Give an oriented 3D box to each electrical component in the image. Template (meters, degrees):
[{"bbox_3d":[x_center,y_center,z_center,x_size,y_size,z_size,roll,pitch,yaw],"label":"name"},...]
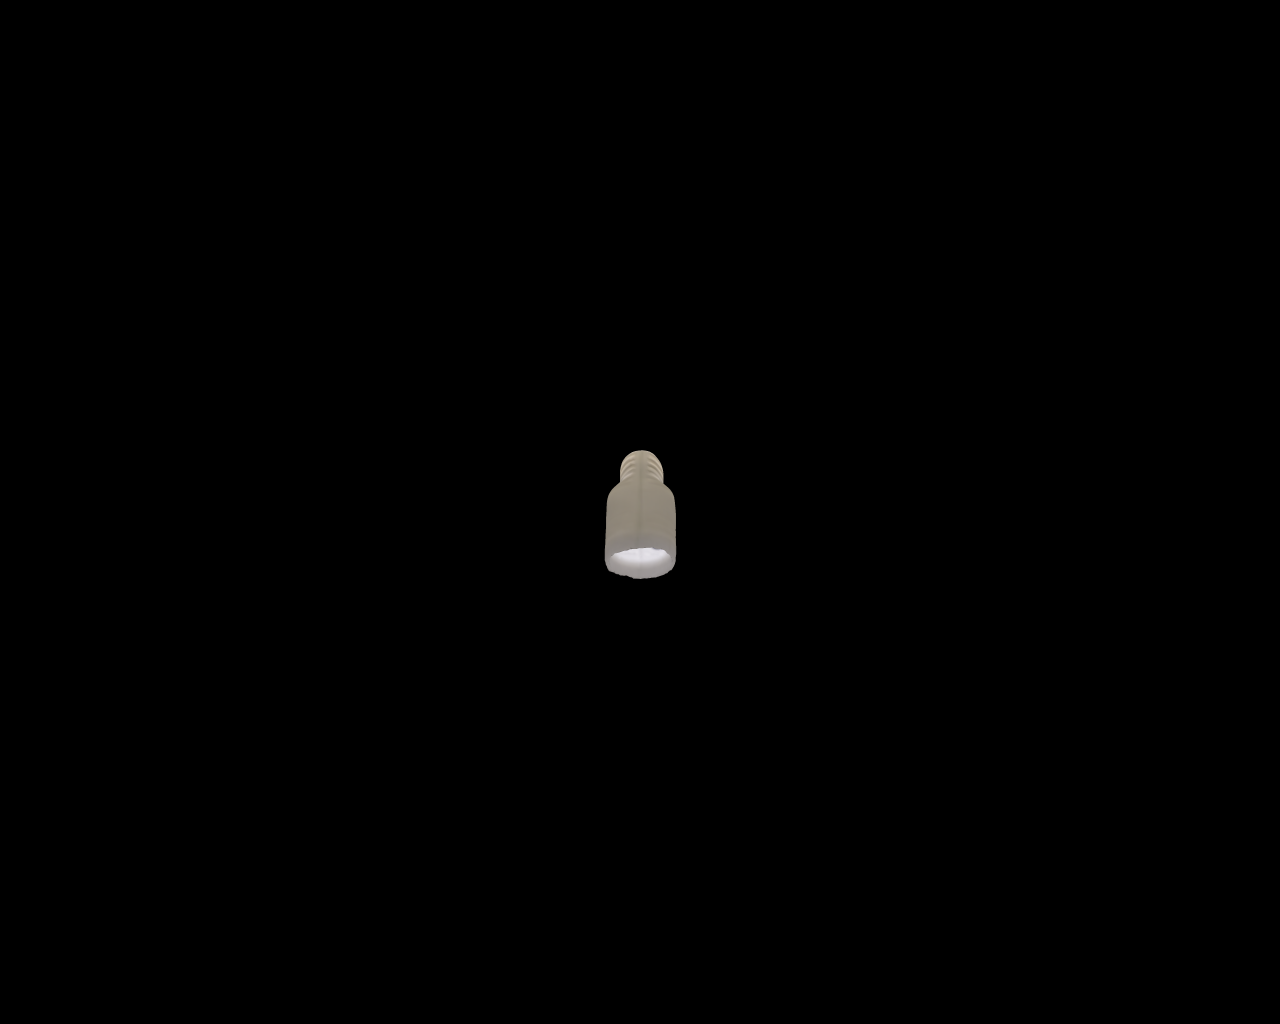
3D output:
[{"bbox_3d":[0.001,-0.003,0.650,0.043,0.081,0.043,0,-32,0],"label":"electrical component"}]
